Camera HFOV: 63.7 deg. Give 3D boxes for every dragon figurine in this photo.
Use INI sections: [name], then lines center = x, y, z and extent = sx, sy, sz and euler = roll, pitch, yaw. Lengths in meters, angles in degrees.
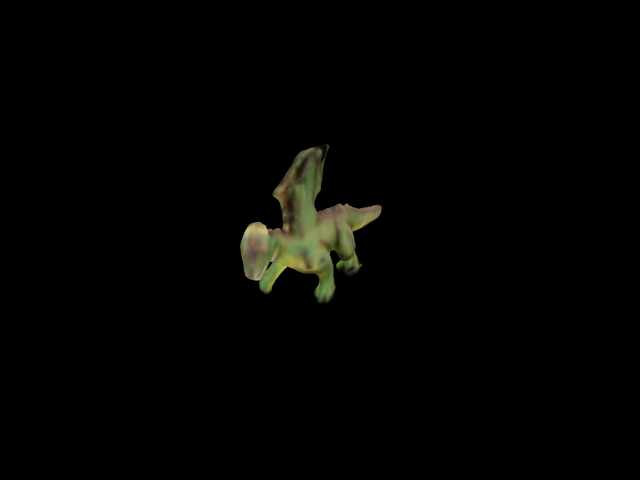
[dragon figurine]
center = 0.003, -0.043, 0.850
extent = 0.123, 0.237, 0.418
euler = 20, 42, 24
